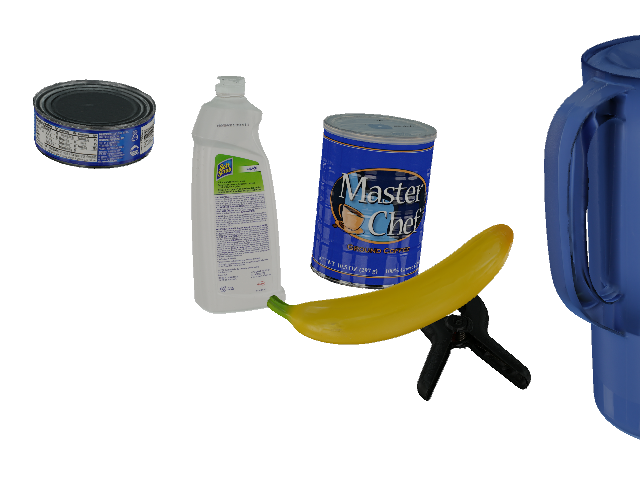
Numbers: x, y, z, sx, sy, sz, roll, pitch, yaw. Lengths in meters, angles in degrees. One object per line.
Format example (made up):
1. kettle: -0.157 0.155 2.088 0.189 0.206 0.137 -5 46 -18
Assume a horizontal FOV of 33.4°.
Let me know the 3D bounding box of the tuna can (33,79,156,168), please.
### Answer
1. tuna can: -0.161 -0.084 0.763 0.086 0.034 0.086 6 29 -3

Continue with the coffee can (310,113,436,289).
1. coffee can: 0.048 -0.038 0.980 0.103 0.140 0.103 5 17 -2

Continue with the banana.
1. banana: 0.062 0.037 0.793 0.197 0.070 0.037 -16 -35 -8

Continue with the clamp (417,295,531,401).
1. clamp: 0.161 0.104 1.165 0.120 0.171 0.039 4 -44 -4

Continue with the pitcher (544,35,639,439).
1. pitcher: 0.215 0.002 0.645 0.149 0.243 0.144 2 22 16

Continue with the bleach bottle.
1. bleach bottle: -0.089 -0.051 1.155 0.102 0.251 0.068 -7 17 -27
